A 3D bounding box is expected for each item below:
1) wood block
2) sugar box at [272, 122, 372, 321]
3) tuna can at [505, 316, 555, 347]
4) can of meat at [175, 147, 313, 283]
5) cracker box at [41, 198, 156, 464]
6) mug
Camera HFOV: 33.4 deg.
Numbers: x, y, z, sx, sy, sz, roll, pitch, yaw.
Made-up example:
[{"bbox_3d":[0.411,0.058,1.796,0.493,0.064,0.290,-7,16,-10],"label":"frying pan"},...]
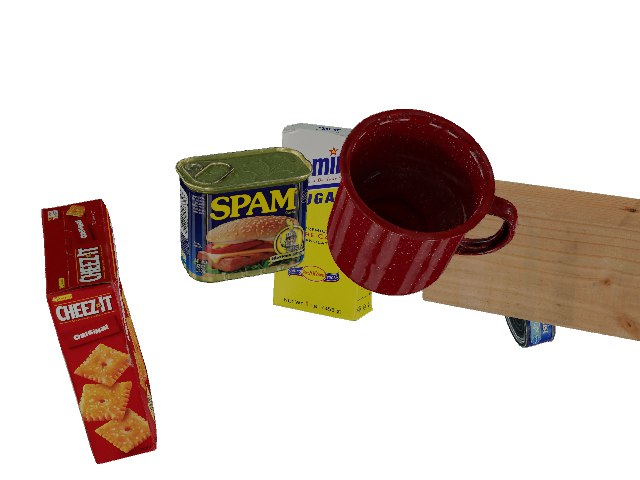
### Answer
[{"bbox_3d":[0.195,0.011,0.865,0.206,0.090,0.090,10,21,27],"label":"wood block"},{"bbox_3d":[0.007,-0.019,1.015,0.093,0.176,0.048,9,16,25],"label":"sugar box"},{"bbox_3d":[0.233,0.077,1.207,0.033,0.086,0.086,-15,1,-6],"label":"tuna can"},{"bbox_3d":[-0.059,-0.020,0.828,0.102,0.084,0.057,-9,31,-21],"label":"can of meat"},{"bbox_3d":[-0.223,0.090,1.080,0.072,0.214,0.164,-12,34,-9],"label":"cracker box"},{"bbox_3d":[0.061,-0.017,0.651,0.117,0.093,0.082,10,-33,-5],"label":"mug"}]
